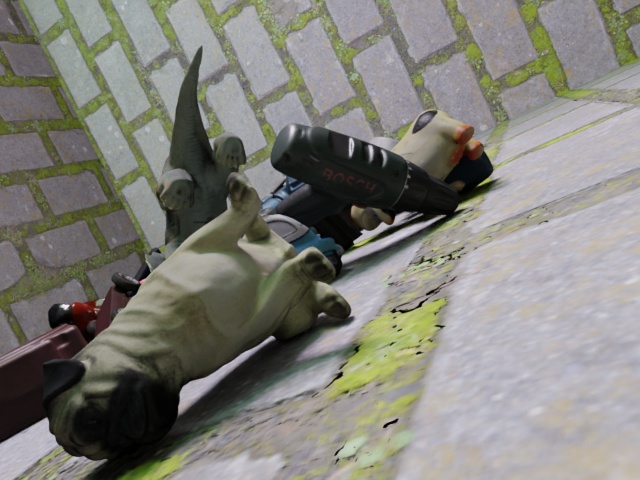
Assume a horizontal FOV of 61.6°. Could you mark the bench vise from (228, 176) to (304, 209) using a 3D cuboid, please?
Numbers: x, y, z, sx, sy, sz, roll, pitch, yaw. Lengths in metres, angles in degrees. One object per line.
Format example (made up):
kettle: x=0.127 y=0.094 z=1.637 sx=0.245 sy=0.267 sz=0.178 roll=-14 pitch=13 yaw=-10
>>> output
bench vise: x=-0.033 y=-0.096 z=1.003 sx=0.223 sy=0.128 sz=0.241 roll=-30 pitch=4 yaw=-35

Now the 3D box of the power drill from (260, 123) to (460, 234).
power drill: x=0.024 y=-0.038 z=0.660 sx=0.207 sy=0.232 sz=0.086 roll=-36 pitch=40 yaw=48

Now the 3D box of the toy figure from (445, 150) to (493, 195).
toy figure: x=0.170 y=-0.081 z=0.779 sx=0.154 sy=0.057 sz=0.064 roll=-26 pitch=4 yaw=30

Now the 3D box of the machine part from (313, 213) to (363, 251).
machine part: x=-0.002 y=-0.002 z=0.792 sx=0.139 sy=0.084 sz=0.039 roll=-33 pitch=21 yaw=47

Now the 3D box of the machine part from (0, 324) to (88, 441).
machine part: x=-0.391 y=0.186 z=0.680 sx=0.201 sy=0.087 sz=0.201 roll=-30 pitch=7 yaw=-27

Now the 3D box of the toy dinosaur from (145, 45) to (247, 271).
toy dinosaur: x=-0.171 y=-0.038 z=0.723 sx=0.131 sy=0.404 sz=0.192 roll=1 pitch=12 yaw=-30

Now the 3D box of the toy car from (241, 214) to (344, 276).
toy car: x=-0.059 y=0.024 z=0.601 sx=0.162 sy=0.103 sz=0.109 roll=-30 pitch=7 yaw=-18

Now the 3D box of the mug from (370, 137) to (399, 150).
mug: x=0.113 y=-0.110 z=0.940 sx=0.081 sy=0.107 sz=0.109 roll=18 pitch=-9 yaw=27

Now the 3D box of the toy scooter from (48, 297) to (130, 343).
toy scooter: x=-0.332 y=0.134 z=0.857 sx=0.135 sy=0.075 sz=0.183 roll=-8 pitch=-23 yaw=-6

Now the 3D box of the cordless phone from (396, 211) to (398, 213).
cordless phone: x=0.200 y=-0.115 z=0.952 sx=0.184 sy=0.089 sz=0.146 roll=-44 pitch=-1 yaw=19

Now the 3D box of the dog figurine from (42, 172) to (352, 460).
dog figurine: x=-0.087 y=0.068 z=0.391 sx=0.190 sy=0.121 sz=0.172 roll=-44 pitch=-26 yaw=-9

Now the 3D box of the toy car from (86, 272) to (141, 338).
toy car: x=-0.243 y=0.103 z=0.643 sx=0.089 sy=0.053 sz=0.202 roll=-66 pitch=23 yaw=3

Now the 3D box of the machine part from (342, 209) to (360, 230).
machine part: x=-0.005 y=-0.013 z=0.972 sx=0.179 sy=0.056 sz=0.179 roll=-24 pitch=5 yaw=2

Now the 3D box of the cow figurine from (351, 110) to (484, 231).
cow figurine: x=0.113 y=-0.094 z=0.739 sx=0.195 sy=0.127 sz=0.085 roll=-51 pitch=-40 yaw=11

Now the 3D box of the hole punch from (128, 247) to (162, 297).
hole punch: x=-0.273 y=0.090 z=0.962 sx=0.115 sy=0.092 sz=0.142 roll=101 pitch=-171 yaw=-67
